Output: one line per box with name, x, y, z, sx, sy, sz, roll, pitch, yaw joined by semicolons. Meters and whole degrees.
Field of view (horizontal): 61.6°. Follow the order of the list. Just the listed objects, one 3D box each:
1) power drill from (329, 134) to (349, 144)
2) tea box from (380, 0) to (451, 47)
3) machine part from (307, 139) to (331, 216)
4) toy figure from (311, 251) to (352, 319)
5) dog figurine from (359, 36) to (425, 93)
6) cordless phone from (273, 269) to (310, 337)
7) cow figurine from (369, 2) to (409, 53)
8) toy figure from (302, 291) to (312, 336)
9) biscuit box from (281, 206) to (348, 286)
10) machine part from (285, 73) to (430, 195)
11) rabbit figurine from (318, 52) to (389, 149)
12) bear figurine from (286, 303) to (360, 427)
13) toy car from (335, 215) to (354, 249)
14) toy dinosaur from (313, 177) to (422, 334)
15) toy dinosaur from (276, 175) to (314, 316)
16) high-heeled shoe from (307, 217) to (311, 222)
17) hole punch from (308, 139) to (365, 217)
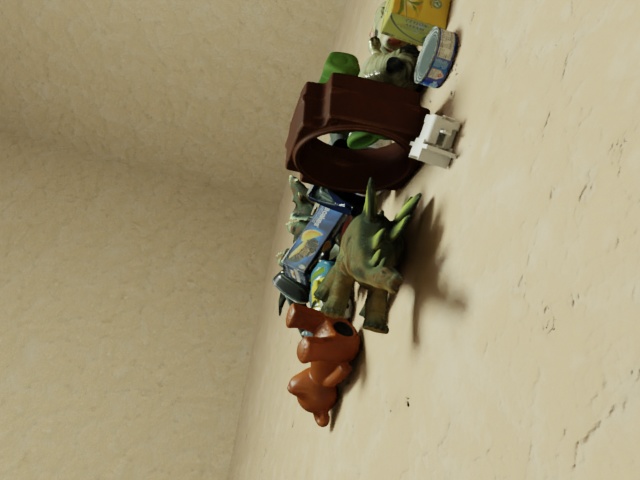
power drill;0.039;-0.186;1.174;0.232;0.086;0.207;-167;67;-74
tea box;0.168;-0.421;0.901;0.068;0.098;0.169;134;148;-75
machine part;0.030;-0.168;1.346;0.079;0.079;0.243;133;161;-72
toy figure;0.020;0.104;1.043;0.180;0.082;0.089;-95;10;-54
dog figurine;0.129;-0.268;0.971;0.121;0.172;0.191;-41;39;-2
cordless phone;-0.027;0.142;1.272;0.146;0.089;0.184;-32;-75;-63
cow figurine;0.151;-0.431;1.089;0.195;0.085;0.127;-84;6;-50
toy figure;0.000;0.156;1.159;0.064;0.058;0.154;-97;17;-82
biscuit box;-0.002;-0.003;1.154;0.202;0.059;0.062;-57;-24;-25
machine part;0.055;-0.151;0.827;0.201;0.201;0.087;124;155;-64
rabbit figurine;0.070;-0.211;0.921;0.159;0.170;0.121;93;-159;-76
bear figurine;-0.014;0.217;0.912;0.195;0.132;0.120;-64;29;27
toy car;0.058;0.022;1.013;0.089;0.053;0.202;-58;14;36
toy dinosaur;0.075;0.016;0.786;0.471;0.105;0.198;-134;67;-86
toy dinosaur;-0.049;0.027;1.518;0.192;0.131;0.404;169;109;-81
high-heeled shoe;0.008;0.049;1.337;0.145;0.086;0.248;24;120;52
hole punch;0.048;-0.110;1.018;0.142;0.116;0.092;-61;6;-25
